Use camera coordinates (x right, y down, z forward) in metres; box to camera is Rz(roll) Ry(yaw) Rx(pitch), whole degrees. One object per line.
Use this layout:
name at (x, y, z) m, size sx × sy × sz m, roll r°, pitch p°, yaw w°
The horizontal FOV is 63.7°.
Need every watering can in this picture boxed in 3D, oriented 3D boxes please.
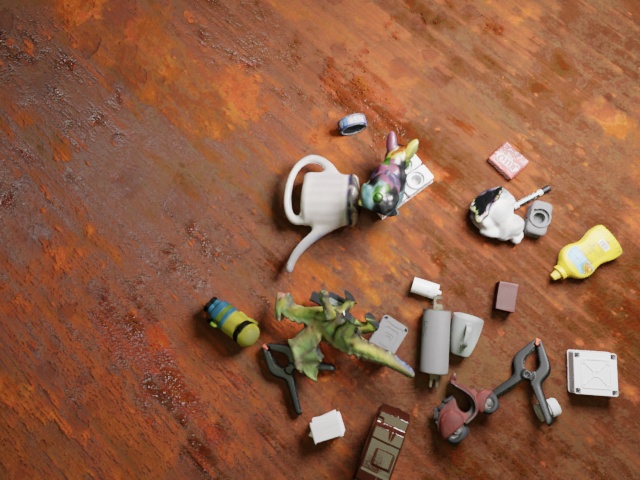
watering can at (0.005, -0.075, 1.484) m, size 0.224 × 0.103 × 0.350 m, roll 2°, pitch 82°, yaw 7°

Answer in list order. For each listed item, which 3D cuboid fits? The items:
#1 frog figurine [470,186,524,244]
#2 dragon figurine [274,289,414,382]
frog figurine at (0.503, -0.065, 1.438) m, size 0.158 × 0.122 × 0.139 m, roll 34°, pitch 75°, yaw -24°
dragon figurine at (0.031, 0.279, 1.387) m, size 0.413 × 0.123 × 0.240 m, roll 47°, pitch 109°, yaw 13°
